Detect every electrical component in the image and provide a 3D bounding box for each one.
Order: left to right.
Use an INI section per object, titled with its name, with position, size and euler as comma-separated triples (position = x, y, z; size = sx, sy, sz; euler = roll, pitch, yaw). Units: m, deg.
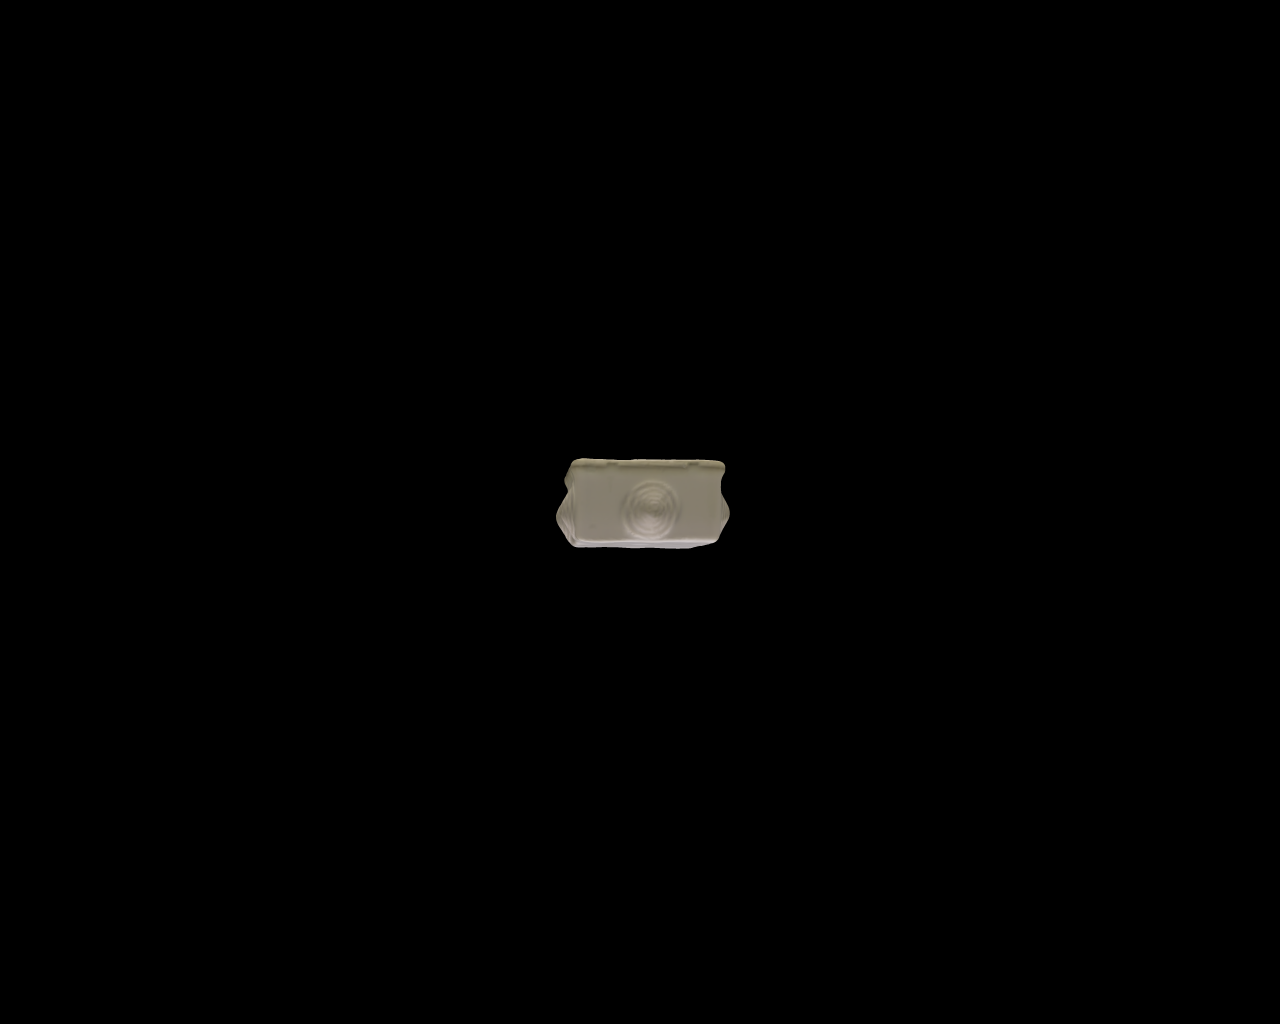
[electrical component]
position = 0.001, -0.003, 0.650
size = 0.100, 0.048, 0.099
euler = 1, -4, -7
